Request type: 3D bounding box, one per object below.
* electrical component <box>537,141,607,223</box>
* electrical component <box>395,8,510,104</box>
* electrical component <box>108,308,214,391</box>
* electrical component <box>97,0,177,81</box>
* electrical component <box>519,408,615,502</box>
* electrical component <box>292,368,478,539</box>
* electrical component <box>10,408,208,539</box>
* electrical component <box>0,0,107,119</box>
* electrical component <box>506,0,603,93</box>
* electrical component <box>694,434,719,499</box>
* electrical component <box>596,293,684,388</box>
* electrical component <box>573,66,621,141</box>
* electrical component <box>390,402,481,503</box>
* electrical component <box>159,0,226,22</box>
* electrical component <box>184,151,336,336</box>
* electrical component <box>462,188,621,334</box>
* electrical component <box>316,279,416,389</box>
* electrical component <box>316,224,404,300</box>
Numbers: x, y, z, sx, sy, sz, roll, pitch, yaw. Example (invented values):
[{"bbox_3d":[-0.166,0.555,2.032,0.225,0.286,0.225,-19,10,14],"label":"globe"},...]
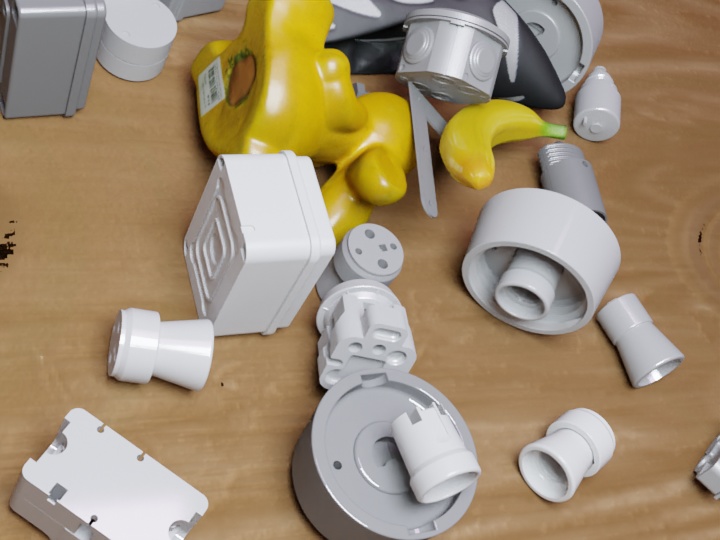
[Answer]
[{"bbox_3d":[0.170,-0.070,0.876,0.043,0.043,0.081,6,57,-24],"label":"electrical component"},{"bbox_3d":[0.068,-0.159,0.800,0.080,0.080,0.051,16,85,-17],"label":"electrical component"},{"bbox_3d":[-0.121,0.048,0.650,0.055,0.045,0.045,10,55,-20],"label":"electrical component"},{"bbox_3d":[-0.178,-0.211,0.773,0.052,0.073,0.138,-21,70,-35],"label":"electrical component"},{"bbox_3d":[0.142,0.125,0.732,0.055,0.045,0.045,-31,76,-38],"label":"electrical component"},{"bbox_3d":[0.010,0.121,0.657,0.108,0.060,0.108,13,54,-19],"label":"electrical component"},{"bbox_3d":[-0.137,0.127,0.582,0.089,0.055,0.050,36,50,-1],"label":"electrical component"},{"bbox_3d":[-0.215,-0.173,0.707,0.056,0.108,0.108,-9,64,-28],"label":"electrical component"},{"bbox_3d":[0.155,-0.208,0.921,0.108,0.108,0.060,39,44,1],"label":"electrical component"},{"bbox_3d":[0.289,0.145,0.786,0.057,0.058,0.078,43,50,9],"label":"electrical component"},{"bbox_3d":[0.210,0.051,0.819,0.044,0.044,0.065,-12,61,-32],"label":"electrical component"},{"bbox_3d":[0.210,-0.150,0.950,0.040,0.040,0.078,22,52,-13],"label":"electrical component"},{"bbox_3d":[0.042,0.104,0.618,0.040,0.040,0.046,-9,58,-31],"label":"electrical component"},{"bbox_3d":[-0.135,-0.264,0.807,0.056,0.108,0.108,-24,72,-39],"label":"electrical component"},{"bbox_3d":[-0.065,-0.015,0.675,0.057,0.113,0.078,-4,61,-26],"label":"electrical component"},{"bbox_3d":[0.125,0.001,0.768,0.108,0.108,0.060,32,56,-4],"label":"electrical component"},{"bbox_3d":[0.002,0.044,0.698,0.058,0.078,0.057,13,38,-19],"label":"electrical component"},{"bbox_3d":[0.000,0.000,0.736,0.045,0.055,0.045,13,54,-19],"label":"electrical component"}]
